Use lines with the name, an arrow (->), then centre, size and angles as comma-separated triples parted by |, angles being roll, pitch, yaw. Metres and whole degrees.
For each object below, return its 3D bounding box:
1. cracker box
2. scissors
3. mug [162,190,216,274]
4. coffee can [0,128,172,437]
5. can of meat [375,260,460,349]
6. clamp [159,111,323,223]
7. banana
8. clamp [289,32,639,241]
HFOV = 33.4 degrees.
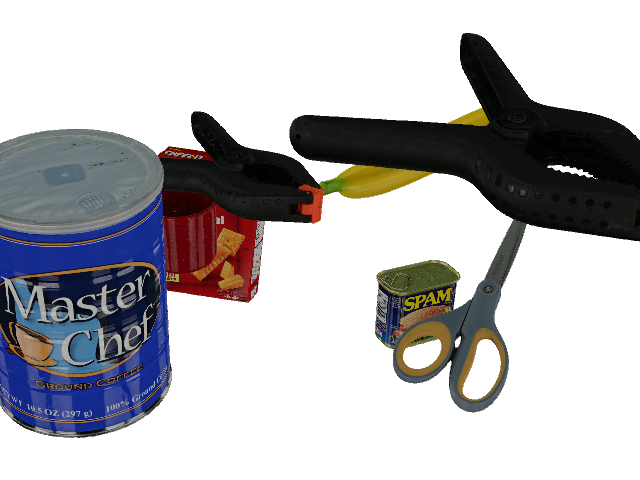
cracker box -> -0.171, -0.022, 1.622 | 0.164, 0.214, 0.072 | 9, 18, 7
scissors -> 0.112, 0.046, 0.841 | 0.096, 0.201, 0.016 | 3, -41, 11
mug -> -0.164, -0.011, 1.185 | 0.093, 0.081, 0.117 | 20, 39, 24
coffee can -> -0.136, 0.023, 0.593 | 0.103, 0.140, 0.103 | 2, 32, -1
can of meat -> 0.117, 0.080, 1.315 | 0.101, 0.084, 0.057 | -12, 31, -26
clamp -> -0.080, -0.051, 0.845 | 0.172, 0.039, 0.120 | 26, 45, 33
banana -> 0.096, -0.077, 0.958 | 0.198, 0.037, 0.069 | -24, 5, 12
clamp -> 0.097, -0.050, 0.591 | 0.164, 0.036, 0.210 | -26, 43, -28
